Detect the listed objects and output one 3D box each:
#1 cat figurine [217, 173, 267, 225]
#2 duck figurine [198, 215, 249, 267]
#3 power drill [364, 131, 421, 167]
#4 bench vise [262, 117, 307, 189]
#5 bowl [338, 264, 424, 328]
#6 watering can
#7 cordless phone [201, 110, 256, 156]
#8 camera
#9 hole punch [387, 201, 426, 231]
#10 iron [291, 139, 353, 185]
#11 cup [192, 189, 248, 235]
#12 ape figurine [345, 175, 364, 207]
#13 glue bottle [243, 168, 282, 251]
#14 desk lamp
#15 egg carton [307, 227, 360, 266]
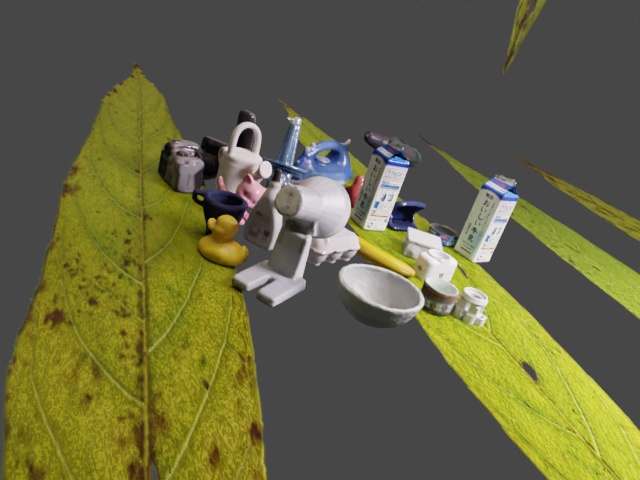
[{"bbox_3d":[-0.181,-0.102,1.296,0.127,0.118,0.067,22,22,9],"label":"cat figurine"},{"bbox_3d":[-0.181,-0.004,1.109,0.104,0.086,0.078,26,23,18],"label":"duck figurine"},{"bbox_3d":[0.199,-0.219,1.741,0.230,0.208,0.075,0,28,-37],"label":"power drill"},{"bbox_3d":[-0.079,-0.193,1.451,0.122,0.220,0.207,10,24,-20],"label":"bench vise"},{"bbox_3d":[0.104,0.115,1.065,0.167,0.075,0.167,16,22,-6],"label":"bowl"},{"bbox_3d":[-0.186,-0.190,1.396,0.172,0.194,0.101,24,23,14],"label":"watering can"},{"bbox_3d":[-0.245,-0.276,1.564,0.147,0.185,0.094,23,23,13],"label":"cordless phone"},{"bbox_3d":[-0.313,-0.188,1.417,0.137,0.101,0.142,0,28,-37],"label":"camera"},{"bbox_3d":[0.223,-0.083,1.599,0.109,0.091,0.100,2,27,-35],"label":"hole punch"},{"bbox_3d":[0.001,-0.240,1.727,0.118,0.141,0.259,33,26,32],"label":"iron"},{"bbox_3d":[-0.214,-0.049,1.176,0.117,0.095,0.092,20,22,4],"label":"cup"},{"bbox_3d":[0.109,-0.143,1.649,0.077,0.092,0.076,23,23,12],"label":"ape figurine"},{"bbox_3d":[-0.106,-0.069,1.201,0.078,0.173,0.037,26,24,20],"label":"glue bottle"},{"bbox_3d":[-0.044,-0.011,1.061,0.117,0.213,0.204,26,23,19],"label":"desk lamp"},{"bbox_3d":[0.012,0.005,1.259,0.107,0.069,0.151,34,27,34],"label":"egg carton"}]
